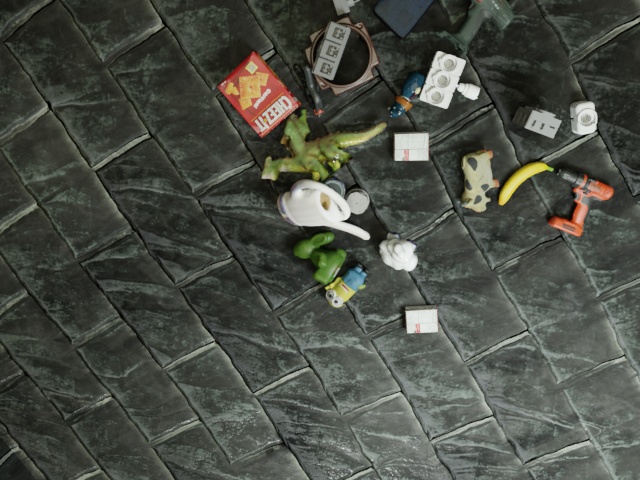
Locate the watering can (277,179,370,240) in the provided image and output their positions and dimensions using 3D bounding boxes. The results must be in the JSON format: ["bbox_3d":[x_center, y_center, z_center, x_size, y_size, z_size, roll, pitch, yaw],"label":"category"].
[{"bbox_3d":[0.005,-0.084,1.672,0.224,0.106,0.342,-4,147,34],"label":"watering can"}]

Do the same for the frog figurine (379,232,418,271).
[{"bbox_3d":[0.257,0.049,1.674,0.137,0.162,0.121,43,107,-8],"label":"frog figurine"}]

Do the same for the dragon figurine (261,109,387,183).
[{"bbox_3d":[-0.014,-0.312,1.643,0.409,0.122,0.243,-41,90,5],"label":"dragon figurine"}]
